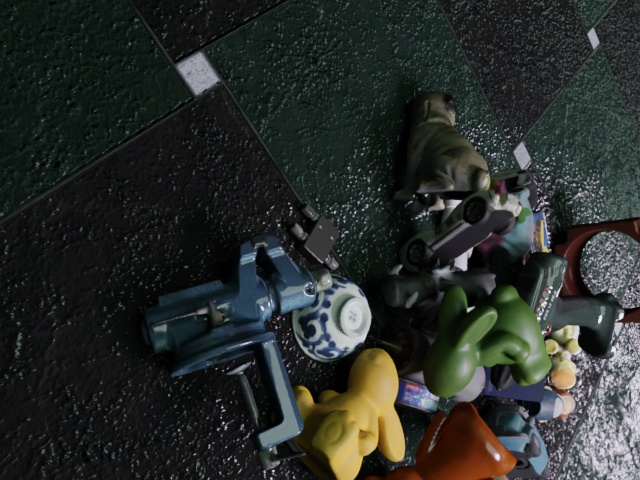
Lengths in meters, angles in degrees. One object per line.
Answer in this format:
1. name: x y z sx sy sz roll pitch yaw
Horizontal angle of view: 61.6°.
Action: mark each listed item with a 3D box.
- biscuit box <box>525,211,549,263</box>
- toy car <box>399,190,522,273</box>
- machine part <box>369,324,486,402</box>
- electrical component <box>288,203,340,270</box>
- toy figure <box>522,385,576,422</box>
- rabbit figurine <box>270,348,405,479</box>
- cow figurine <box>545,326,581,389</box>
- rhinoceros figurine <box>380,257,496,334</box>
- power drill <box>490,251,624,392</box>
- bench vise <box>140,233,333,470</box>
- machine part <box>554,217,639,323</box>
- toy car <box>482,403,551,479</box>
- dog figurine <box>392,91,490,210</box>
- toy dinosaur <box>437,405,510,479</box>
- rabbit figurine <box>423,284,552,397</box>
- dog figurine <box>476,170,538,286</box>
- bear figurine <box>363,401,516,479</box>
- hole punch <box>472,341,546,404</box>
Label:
1. biscuit box: 0.396 0.050 1.014 0.059 0.063 0.202 -10 90 -36
2. toy car: 0.203 -0.009 0.795 0.073 0.201 0.056 15 49 -35
3. machine part: 0.171 0.188 0.814 0.243 0.079 0.079 30 67 -32
4. electrical component: -0.002 -0.002 0.742 0.094 0.021 0.063 45 60 -24
5. toy figure: 0.443 0.311 1.023 0.154 0.058 0.064 10 117 -38
6. rabbit figurine: 0.051 0.224 0.692 0.173 0.122 0.162 -51 119 -31
7. cow figurine: 0.471 0.205 1.047 0.098 0.068 0.167 37 61 -62
8. rhinoceros figurine: 0.177 0.079 0.792 0.190 0.112 0.073 -1 49 -23
9. power drill: 0.383 0.143 0.876 0.207 0.086 0.232 13 91 -16
10. bench vise: -0.071 0.123 0.600 0.223 0.129 0.240 -12 74 -30
11. machine part: 0.587 0.060 1.071 0.087 0.201 0.201 -9 89 -40
12. toy car: 0.325 0.330 0.902 0.161 0.109 0.103 47 41 -33
13. dog figurine: 0.198 -0.152 0.826 0.121 0.172 0.190 13 81 -40
14. toy dinosaur: 0.321 0.444 0.819 0.105 0.199 0.471 -32 95 -37
15. rabbit figurine: 0.214 0.143 0.724 0.170 0.121 0.158 -26 121 -23
16. dog figurine: 0.325 0.003 0.938 0.191 0.109 0.219 -43 125 -55
17. bear figurine: 0.163 0.323 0.739 0.196 0.120 0.131 -43 155 3
18. hole punch: 0.321 0.216 0.922 0.115 0.092 0.142 15 78 -32
